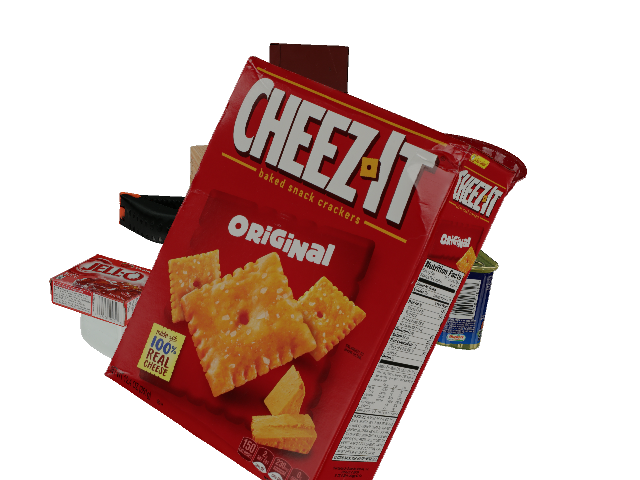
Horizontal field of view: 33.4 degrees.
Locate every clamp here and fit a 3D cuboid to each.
[{"bbox_3d":[-0.073,-0.009,0.828,0.210,0.036,0.164,8,13,18],"label":"clamp"}]

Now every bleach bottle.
[{"bbox_3d":[-0.198,0.102,1.478,0.250,0.068,0.103,-10,25,-43],"label":"bleach bottle"}]

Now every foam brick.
[{"bbox_3d":[-0.013,-0.185,1.148,0.078,0.051,0.053,0,11,-13],"label":"foam brick"}]

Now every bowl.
[{"bbox_3d":[0.154,-0.074,1.239,0.162,0.055,0.162,8,25,-4],"label":"bowl"}]

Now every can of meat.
[{"bbox_3d":[0.124,0.049,1.027,0.057,0.084,0.102,5,15,-15],"label":"can of meat"}]

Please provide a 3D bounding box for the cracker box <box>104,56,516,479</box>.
[{"bbox_3d":[-0.012,0.021,0.615,0.164,0.214,0.072,27,5,32],"label":"cracker box"}]

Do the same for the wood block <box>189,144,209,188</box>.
[{"bbox_3d":[-0.092,-0.042,1.325,0.090,0.090,0.206,-6,29,-21],"label":"wood block"}]

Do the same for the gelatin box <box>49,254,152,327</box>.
[{"bbox_3d":[-0.202,0.046,1.022,0.089,0.030,0.073,15,25,23],"label":"gelatin box"}]
